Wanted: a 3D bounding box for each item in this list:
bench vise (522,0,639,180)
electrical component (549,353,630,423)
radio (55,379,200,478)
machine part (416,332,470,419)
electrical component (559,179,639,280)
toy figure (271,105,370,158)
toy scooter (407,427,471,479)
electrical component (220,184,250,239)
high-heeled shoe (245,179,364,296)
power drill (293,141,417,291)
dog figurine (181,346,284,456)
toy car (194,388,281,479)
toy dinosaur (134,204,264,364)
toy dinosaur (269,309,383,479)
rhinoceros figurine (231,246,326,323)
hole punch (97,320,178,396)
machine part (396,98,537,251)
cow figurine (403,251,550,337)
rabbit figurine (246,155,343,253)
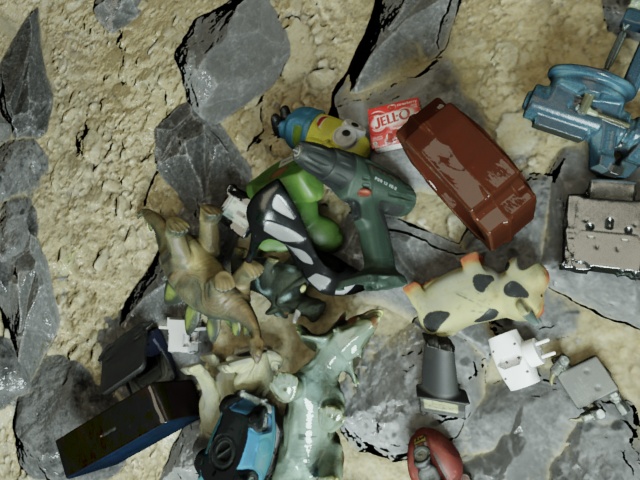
[{"bbox_3d":[0.416,-0.212,0.745,0.224,0.129,0.240,24,96,24],"label":"bench vise"},{"bbox_3d":[0.360,0.200,0.731,0.078,0.045,0.102,-27,72,16],"label":"electrical component"},{"bbox_3d":[-0.322,0.323,0.930,0.230,0.131,0.073,-31,71,14],"label":"radio"},{"bbox_3d":[0.176,0.201,0.784,0.084,0.039,0.138,1,113,28],"label":"machine part"},{"bbox_3d":[0.400,-0.016,0.749,0.115,0.058,0.134,5,83,20],"label":"electrical component"},{"bbox_3d":[0.004,-0.176,0.919,0.180,0.089,0.082,22,74,27],"label":"toy figure"},{"bbox_3d":[0.169,0.351,0.731,0.075,0.135,0.184,-29,70,16],"label":"toy scooter"},{"bbox_3d":[-0.128,-0.041,0.960,0.119,0.048,0.074,30,94,-1],"label":"electrical component"},{"bbox_3d":[-0.002,-0.002,0.811,0.145,0.248,0.086,-63,31,24],"label":"high-heeled shoe"},{"bbox_3d":[0.055,-0.028,0.795,0.086,0.232,0.207,-27,63,43],"label":"power drill"},{"bbox_3d":[-0.132,0.283,0.892,0.172,0.121,0.190,-11,91,23],"label":"dog figurine"},{"bbox_3d":[-0.111,0.315,0.816,0.109,0.102,0.161,7,72,36],"label":"toy car"},{"bbox_3d":[-0.217,0.045,0.914,0.472,0.105,0.198,48,134,36],"label":"toy dinosaur"},{"bbox_3d":[-0.009,0.286,0.805,0.131,0.192,0.404,12,96,10],"label":"toy dinosaur"},{"bbox_3d":[-0.075,0.074,0.900,0.191,0.073,0.112,22,105,29],"label":"rhinoceros figurine"},{"bbox_3d":[-0.332,0.227,0.986,0.142,0.092,0.116,-36,43,15],"label":"hole punch"},{"bbox_3d":[0.208,-0.090,0.758,0.087,0.201,0.201,-39,69,8],"label":"machine part"},{"bbox_3d":[0.235,0.085,0.780,0.195,0.085,0.127,-27,74,18],"label":"cow figurine"},{"bbox_3d":[-0.035,-0.037,0.873,0.159,0.121,0.170,-26,115,14],"label":"rabbit figurine"}]
